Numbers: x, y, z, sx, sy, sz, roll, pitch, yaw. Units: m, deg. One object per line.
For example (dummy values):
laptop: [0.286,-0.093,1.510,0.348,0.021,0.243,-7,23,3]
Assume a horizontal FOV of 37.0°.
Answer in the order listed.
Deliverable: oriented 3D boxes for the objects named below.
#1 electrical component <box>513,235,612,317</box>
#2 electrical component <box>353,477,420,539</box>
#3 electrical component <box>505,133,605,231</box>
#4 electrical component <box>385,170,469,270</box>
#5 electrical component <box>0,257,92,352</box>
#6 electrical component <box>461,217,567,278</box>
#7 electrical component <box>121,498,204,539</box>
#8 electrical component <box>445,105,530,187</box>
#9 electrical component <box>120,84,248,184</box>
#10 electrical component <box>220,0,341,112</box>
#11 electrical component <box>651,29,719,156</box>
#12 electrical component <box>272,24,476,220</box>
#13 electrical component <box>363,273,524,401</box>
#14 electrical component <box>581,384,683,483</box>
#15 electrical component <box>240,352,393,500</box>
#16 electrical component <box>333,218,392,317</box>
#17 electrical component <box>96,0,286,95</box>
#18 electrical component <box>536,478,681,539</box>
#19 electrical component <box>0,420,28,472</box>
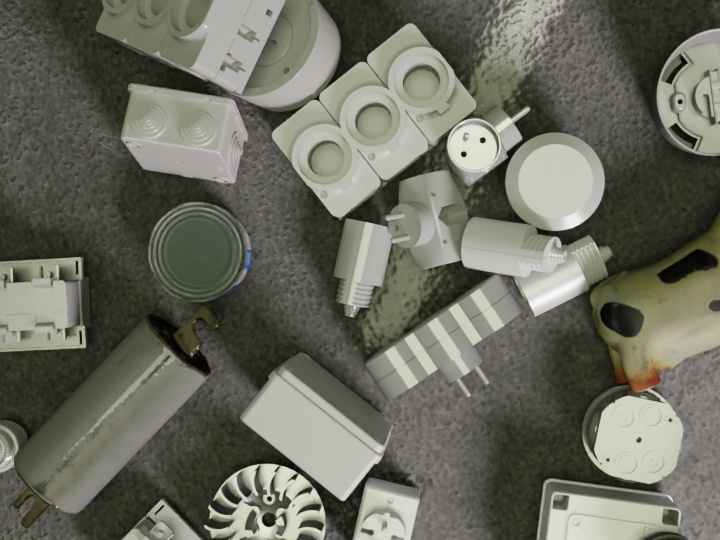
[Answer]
electrical component: [0.173,0.002,0.903,0.081,0.043,0.043,-27,88,4]
electrical component: [0.020,0.217,0.899,0.047,0.077,0.065,13,91,4]
electrical component: [0.161,-0.072,0.899,0.080,0.051,0.080,0,91,4]
electrical component: [0.051,-0.039,0.898,0.043,0.079,0.077,-15,89,46]
electrical component: [-0.302,0.031,0.928,0.121,0.063,0.078,-3,90,4]
electrical component: [0.128,-0.017,0.877,0.081,0.043,0.043,10,91,28]
electrical component: [-0.157,0.269,0.919,0.121,0.063,0.078,45,93,3]
electrical component: [0.108,-0.109,0.890,0.079,0.077,0.044,-36,88,3]
electrical component: [-0.146,-0.111,0.899,0.100,0.099,0.048,9,78,4]
electrical component: [-0.068,-0.185,0.904,0.108,0.060,0.108,-7,75,25]
electrical component: [0.290,-0.142,0.883,0.099,0.064,0.099,0,90,4]
electrical component: [0.013,-0.123,0.904,0.150,0.062,0.089,-38,88,4]
electrical component: [0.079,0.071,0.906,0.138,0.052,0.073,-34,88,4]
electrical component: [0.228,0.137,0.896,0.080,0.051,0.080,0,90,4]
electrical component: [-0.033,0.126,0.886,0.109,0.109,0.056,38,95,3]
electrical component: [0.000,0.000,0.915,0.043,0.043,0.081,12,91,4]
electrical component: [-0.143,-0.212,0.876,0.150,0.062,0.089,28,93,42]
electrical component: [0.203,0.237,0.896,0.109,0.056,0.108,7,91,4]
electrical component: [-0.316,0.154,0.930,0.043,0.062,0.043,0,90,4]
